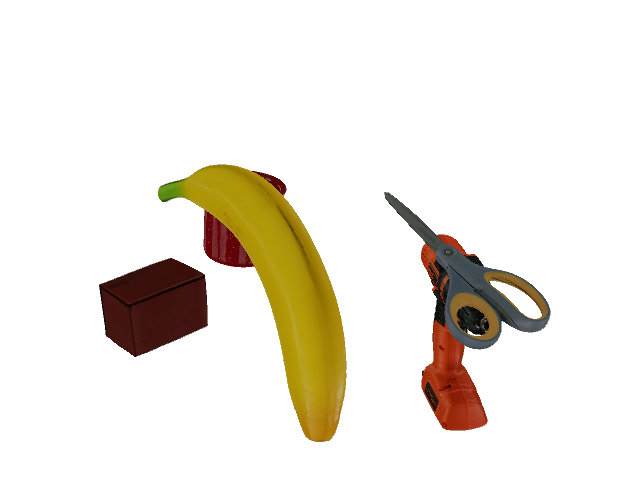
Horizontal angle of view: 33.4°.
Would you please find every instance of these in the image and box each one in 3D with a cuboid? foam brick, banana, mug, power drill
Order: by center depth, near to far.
[{"bbox_3d":[-0.028,0.021,0.630,0.037,0.198,0.070,-3,-39,-46],"label":"banana"},{"bbox_3d":[-0.144,0.056,0.925,0.078,0.051,0.053,-22,30,-34],"label":"foam brick"},{"bbox_3d":[0.151,0.107,1.147,0.057,0.188,0.184,-3,24,-7],"label":"power drill"},{"bbox_3d":[-0.084,-0.028,1.174,0.093,0.081,0.117,8,25,7],"label":"mug"}]

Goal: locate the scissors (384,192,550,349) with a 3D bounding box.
[{"bbox_3d":[0.105,0.028,0.932,0.202,0.016,0.096,33,54,28],"label":"scissors"}]
